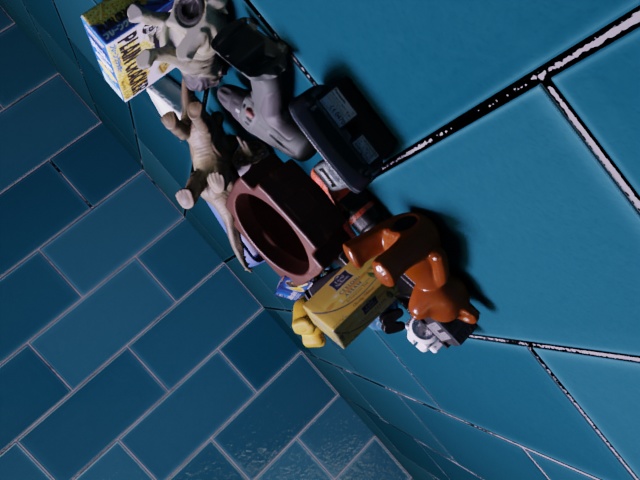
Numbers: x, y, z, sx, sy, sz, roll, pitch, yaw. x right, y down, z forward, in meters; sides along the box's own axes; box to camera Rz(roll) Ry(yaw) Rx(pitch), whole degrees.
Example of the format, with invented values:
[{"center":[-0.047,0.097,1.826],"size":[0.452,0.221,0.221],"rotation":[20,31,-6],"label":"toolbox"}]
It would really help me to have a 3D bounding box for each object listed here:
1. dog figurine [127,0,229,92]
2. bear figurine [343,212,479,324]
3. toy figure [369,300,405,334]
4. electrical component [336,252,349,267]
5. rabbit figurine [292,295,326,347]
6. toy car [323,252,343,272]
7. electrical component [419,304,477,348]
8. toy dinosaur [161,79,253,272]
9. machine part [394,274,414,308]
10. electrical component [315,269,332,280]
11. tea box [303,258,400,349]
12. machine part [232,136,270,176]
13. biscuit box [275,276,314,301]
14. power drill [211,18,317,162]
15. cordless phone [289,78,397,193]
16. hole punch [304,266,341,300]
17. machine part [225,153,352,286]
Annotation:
[{"center":[-0.179,-0.311,0.849],"size":[0.173,0.121,0.190],"rotation":[-2,180,24],"label":"dog figurine"},{"center":[0.139,0.060,0.779],"size":[0.120,0.132,0.195],"rotation":[33,153,57],"label":"bear figurine"},{"center":[0.101,0.128,1.089],"size":[0.180,0.089,0.082],"rotation":[-137,57,-63],"label":"toy figure"},{"center":[0.061,0.052,1.159],"size":[0.063,0.021,0.094],"rotation":[48,165,5],"label":"electrical component"},{"center":[0.028,0.181,1.356],"size":[0.162,0.173,0.121],"rotation":[-81,-30,-48],"label":"rabbit figurine"},{"center":[-0.002,-0.003,1.056],"size":[0.103,0.109,0.161],"rotation":[3,144,45],"label":"toy car"},{"center":[0.218,0.135,0.890],"size":[0.075,0.048,0.119],"rotation":[46,166,4],"label":"electrical component"},{"center":[-0.212,-0.134,1.106],"size":[0.198,0.105,0.470],"rotation":[-53,-44,-70],"label":"toy dinosaur"},{"center":[0.159,0.077,0.925],"size":[0.084,0.039,0.138],"rotation":[36,159,23],"label":"machine part"},{"center":[-0.018,0.074,1.332],"size":[0.102,0.078,0.045],"rotation":[23,137,-5],"label":"electrical component"},{"center":[0.066,0.105,0.998],"size":[0.098,0.169,0.068],"rotation":[31,159,43],"label":"tea box"},{"center":[-0.116,-0.119,1.120],"size":[0.079,0.079,0.242],"rotation":[35,159,40],"label":"machine part"},{"center":[-0.054,0.084,1.205],"size":[0.059,0.063,0.202],"rotation":[19,159,-6],"label":"biscuit box"},{"center":[-0.100,-0.226,0.815],"size":[0.232,0.086,0.207],"rotation":[41,159,20],"label":"power drill"},{"center":[0.010,-0.131,0.739],"size":[0.146,0.089,0.184],"rotation":[50,167,-9],"label":"cordless phone"},{"center":[0.034,0.133,1.239],"size":[0.115,0.142,0.092],"rotation":[62,163,3],"label":"hole punch"},{"center":[-0.055,-0.032,0.899],"size":[0.201,0.087,0.201],"rotation":[47,152,-1],"label":"machine part"}]
